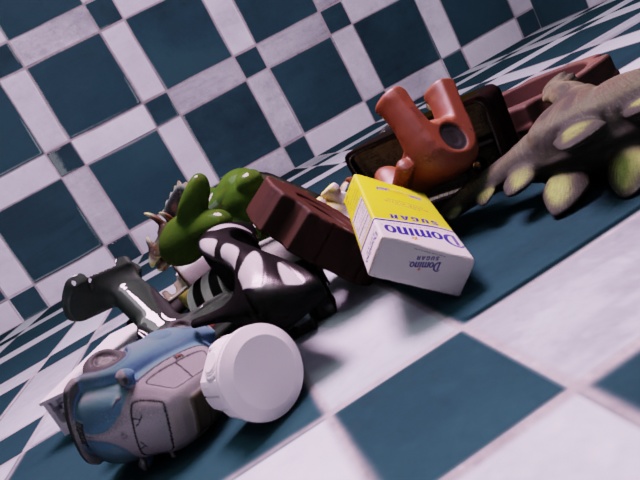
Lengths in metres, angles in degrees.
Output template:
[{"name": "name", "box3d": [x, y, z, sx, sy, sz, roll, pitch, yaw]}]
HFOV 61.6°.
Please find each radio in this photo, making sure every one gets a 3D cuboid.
[{"name": "radio", "box3d": [0.162, -0.113, 0.766, 0.230, 0.131, 0.073, -18, 16, 39]}]

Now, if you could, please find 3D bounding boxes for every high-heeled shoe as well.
[{"name": "high-heeled shoe", "box3d": [-0.056, 0.018, 0.587, 0.145, 0.086, 0.249, -20, 26, 15]}]

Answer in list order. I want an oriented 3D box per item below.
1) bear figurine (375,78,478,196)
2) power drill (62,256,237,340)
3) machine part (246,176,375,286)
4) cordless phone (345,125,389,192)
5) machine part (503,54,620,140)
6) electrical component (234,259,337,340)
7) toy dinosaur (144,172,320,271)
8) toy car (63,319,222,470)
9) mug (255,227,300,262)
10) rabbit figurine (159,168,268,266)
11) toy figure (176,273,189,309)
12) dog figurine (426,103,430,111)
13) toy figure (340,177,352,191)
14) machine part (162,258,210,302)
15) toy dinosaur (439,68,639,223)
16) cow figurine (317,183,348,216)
[{"name": "bear figurine", "box3d": [0.113, -0.092, 0.691, 0.120, 0.132, 0.196, -19, -16, -27]}, {"name": "power drill", "box3d": [-0.218, 0.107, 0.647, 0.208, 0.085, 0.232, 23, 33, 29]}, {"name": "machine part", "box3d": [-0.003, -0.015, 0.641, 0.056, 0.179, 0.179, -61, 9, 8]}, {"name": "cordless phone", "box3d": [0.131, -0.104, 0.887, 0.184, 0.147, 0.088, -51, -20, 5]}, {"name": "machine part", "box3d": [0.329, -0.188, 0.812, 0.201, 0.087, 0.201, -33, 13, -26]}, {"name": "electrical component", "box3d": [-0.042, 0.074, 0.639, 0.115, 0.058, 0.134, -30, 12, 2]}, {"name": "toy dinosaur", "box3d": [-0.143, -0.061, 1.037, 0.405, 0.191, 0.131, -27, 30, -13]}, {"name": "toy car", "box3d": [-0.142, 0.146, 0.504, 0.103, 0.109, 0.161, 13, 25, 37]}, {"name": "mug", "box3d": [-0.072, 0.028, 0.737, 0.107, 0.109, 0.081, -20, 28, 0]}, {"name": "rabbit figurine", "box3d": [-0.148, -0.021, 0.763, 0.170, 0.121, 0.159, -35, -10, -19]}, {"name": "toy figure", "box3d": [-0.166, 0.055, 0.939, 0.180, 0.082, 0.089, -24, 50, -19]}, {"name": "dog figurine", "box3d": [0.188, -0.170, 1.073, 0.190, 0.121, 0.172, -48, 14, -16]}, {"name": "toy figure", "box3d": [0.068, -0.092, 1.044, 0.064, 0.058, 0.154, -53, 13, 9]}, {"name": "machine part", "box3d": [-0.147, 0.021, 0.870, 0.243, 0.079, 0.079, -37, 14, -18]}, {"name": "toy dinosaur", "box3d": [0.288, -0.115, 0.570, 0.471, 0.105, 0.198, -34, 12, 30]}, {"name": "cow figurine", "box3d": [-0.001, -0.003, 0.820, 0.068, 0.098, 0.167, -48, 3, -43]}]
